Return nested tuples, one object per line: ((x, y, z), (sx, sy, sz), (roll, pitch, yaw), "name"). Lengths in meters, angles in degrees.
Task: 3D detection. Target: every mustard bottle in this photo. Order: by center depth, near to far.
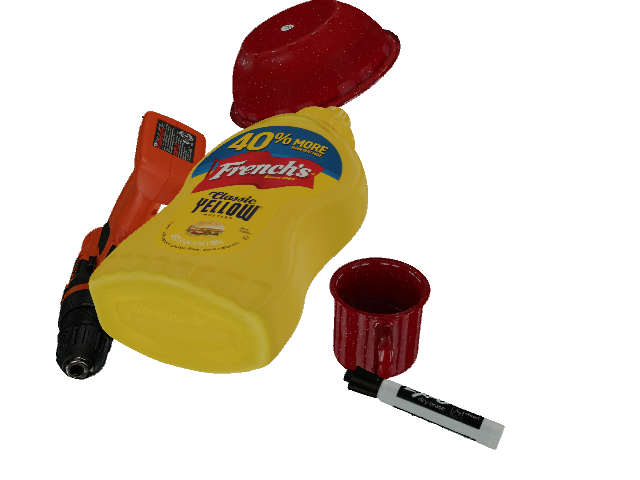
((-0.029, -0.015, 0.550), (0.096, 0.058, 0.191), (8, 38, 24), "mustard bottle")

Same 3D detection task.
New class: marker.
((0.073, 0.120, 0.775), (0.121, 0.020, 0.020), (21, 5, 14), "marker")

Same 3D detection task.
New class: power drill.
((-0.160, 0.001, 0.875), (0.057, 0.188, 0.184), (24, 29, -19), "power drill")

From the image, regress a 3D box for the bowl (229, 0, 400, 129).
((-0.016, -0.161, 0.918), (0.162, 0.055, 0.162), (-21, 30, 12), "bowl")

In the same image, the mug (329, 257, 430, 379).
((0.055, 0.082, 0.992), (0.093, 0.081, 0.117), (-2, 34, -6), "mug")
